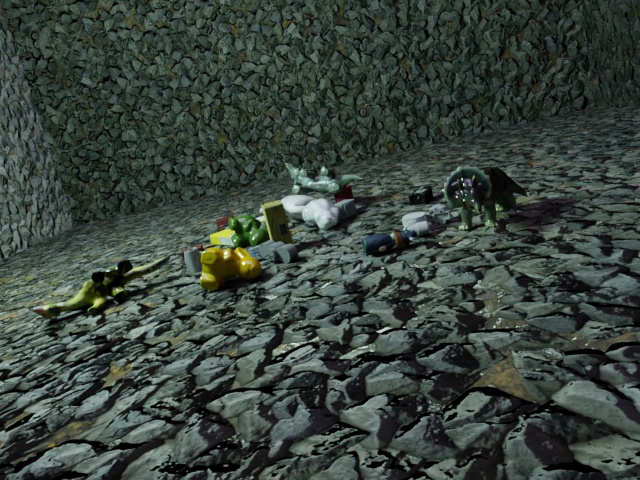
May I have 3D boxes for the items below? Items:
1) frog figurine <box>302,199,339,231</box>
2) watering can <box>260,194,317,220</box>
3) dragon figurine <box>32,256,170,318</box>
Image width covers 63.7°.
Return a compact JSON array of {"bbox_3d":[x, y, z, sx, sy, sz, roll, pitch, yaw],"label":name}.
[{"bbox_3d":[0.006,-0.097,1.921,0.137,0.123,0.159,4,-1,-8],"label":"frog figurine"},{"bbox_3d":[-0.116,-0.136,2.151,0.348,0.103,0.225,-2,8,-27],"label":"watering can"},{"bbox_3d":[-0.698,0.151,1.651,0.241,0.121,0.415,-13,9,39],"label":"dragon figurine"}]
